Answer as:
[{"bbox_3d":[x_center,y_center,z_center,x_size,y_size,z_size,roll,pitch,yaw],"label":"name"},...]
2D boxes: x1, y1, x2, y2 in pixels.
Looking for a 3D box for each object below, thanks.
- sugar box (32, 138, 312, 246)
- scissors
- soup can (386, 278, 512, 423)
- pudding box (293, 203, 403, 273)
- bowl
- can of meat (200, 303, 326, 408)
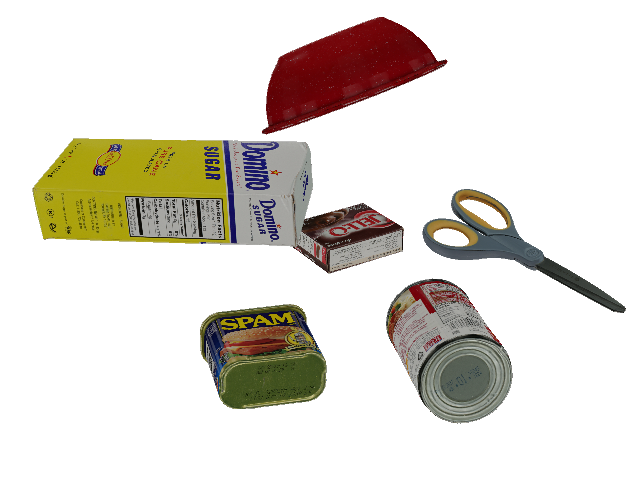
[{"bbox_3d":[-0.097,-0.036,0.737,0.176,0.048,0.093,-1,28,7],"label":"sugar box"},{"bbox_3d":[0.169,0.019,0.956,0.096,0.016,0.202,-23,46,-19],"label":"scissors"},{"bbox_3d":[0.091,0.077,0.765,0.068,0.068,0.102,0,20,-9],"label":"soup can"},{"bbox_3d":[0.033,-0.004,1.317,0.113,0.039,0.090,-18,29,-26],"label":"pudding box"},{"bbox_3d":[0.018,-0.140,0.870,0.162,0.055,0.162,-21,8,3],"label":"bowl"},{"bbox_3d":[-0.051,0.105,0.965,0.102,0.057,0.084,-5,27,-15],"label":"can of meat"}]
